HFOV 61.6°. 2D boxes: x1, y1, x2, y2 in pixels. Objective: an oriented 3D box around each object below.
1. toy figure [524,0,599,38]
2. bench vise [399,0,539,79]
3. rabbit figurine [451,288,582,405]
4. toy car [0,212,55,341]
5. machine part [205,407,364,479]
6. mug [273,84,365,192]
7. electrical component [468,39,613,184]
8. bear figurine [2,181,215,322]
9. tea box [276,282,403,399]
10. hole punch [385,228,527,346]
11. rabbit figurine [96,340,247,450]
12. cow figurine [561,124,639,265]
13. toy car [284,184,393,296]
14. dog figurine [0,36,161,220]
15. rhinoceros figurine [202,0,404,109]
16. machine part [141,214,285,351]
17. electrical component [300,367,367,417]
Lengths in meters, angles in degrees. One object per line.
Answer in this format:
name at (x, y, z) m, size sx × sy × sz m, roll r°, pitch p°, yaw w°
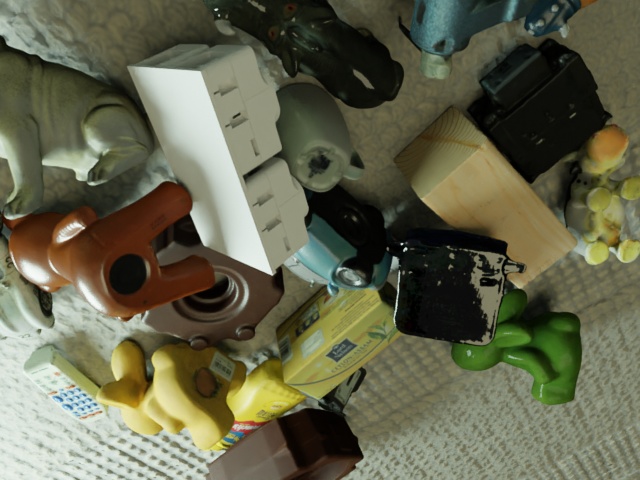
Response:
toy figure at (0.253, -0.255, 0.498) m, size 0.154 × 0.064 × 0.058 m, roll -46°, pitch 161°, yaw 26°
bench vise at (0.053, -0.215, 0.377) m, size 0.241 × 0.129 × 0.223 m, roll -15°, pitch 146°, yaw -21°
rabbit figurine at (0.279, 0.156, 0.775) m, size 0.170 × 0.121 × 0.158 m, roll -1°, pitch 134°, yaw 5°
toy car at (-0.351, 0.034, 0.563) m, size 0.073 × 0.056 × 0.201 m, roll -13°, pitch 127°, yaw -3°
machine part at (-0.052, 0.338, 0.807) m, size 0.201 × 0.087 × 0.200 m, roll -39°, pitch 147°, yaw 10°
mug at (-0.002, -0.088, 0.527) m, size 0.109 × 0.107 × 0.081 m, roll 32°, pitch 114°, yaw -29°
electrical component at (0.232, -0.142, 0.577) m, size 0.115 × 0.058 × 0.134 m, roll -44°, pitch 125°, yaw 16°
bear figurine at (-0.219, 0.008, 0.535) m, size 0.132 × 0.196 × 0.120 m, roll -32°, pitch 120°, yaw -36°
tea box at (0.027, 0.111, 0.688) m, size 0.169 × 0.098 × 0.068 m, roll -41°, pitch 124°, yaw 19°
hole punch at (0.143, 0.040, 0.592) m, size 0.142 × 0.092 × 0.115 m, roll 10°, pitch 115°, yaw 14°
rabbit figurine at (-0.205, 0.206, 0.695) m, size 0.162 × 0.122 × 0.173 m, roll 33°, pitch 131°, yaw -29°
cow figurine at (0.335, -0.060, 0.652) m, size 0.068 × 0.098 × 0.167 m, roll -9°, pitch 109°, yaw 0°
toy car at (-0.001, -0.002, 0.597) m, size 0.161 × 0.109 × 0.103 m, roll 36°, pitch 132°, yaw -19°
dog figurine at (-0.240, -0.135, 0.450) m, size 0.172 × 0.121 × 0.190 m, roll -33°, pitch 115°, yaw -32°
rhinoceros figurine at (-0.012, -0.171, 0.461) m, size 0.190 × 0.112 × 0.073 m, roll 24°, pitch 120°, yaw -34°
machine part at (-0.130, 0.050, 0.631) m, size 0.179 × 0.056 × 0.179 m, roll -6°, pitch 126°, yaw -9°
electrical component at (0.029, 0.180, 0.760) m, size 0.074 × 0.048 × 0.119 m, roll 48°, pitch 62°, yaw -47°
